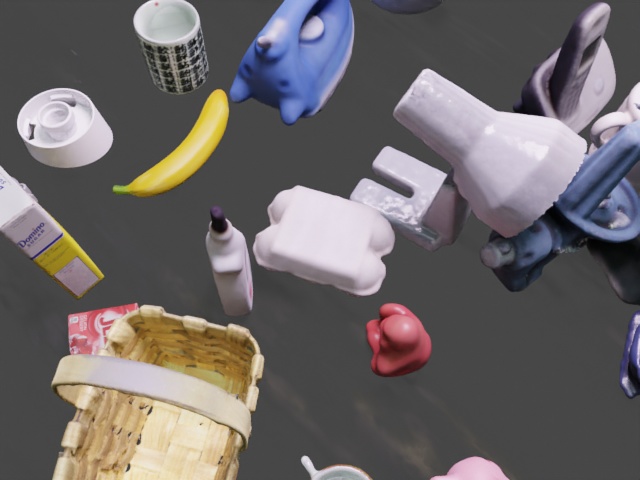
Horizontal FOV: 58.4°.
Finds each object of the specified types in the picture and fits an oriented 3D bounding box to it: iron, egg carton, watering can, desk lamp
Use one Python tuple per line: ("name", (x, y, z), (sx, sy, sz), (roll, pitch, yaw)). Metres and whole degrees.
("iron", (-0.017, -0.281, 0.747), (0.118, 0.141, 0.258), (24, 65, 10))
("egg carton", (0.006, 0.002, 0.646), (0.150, 0.069, 0.107), (16, 64, 6))
("watering can", (0.407, -0.144, 0.662), (0.173, 0.194, 0.100), (-27, 67, -14))
("desk lamp", (0.143, -0.073, 0.607), (0.203, 0.213, 0.118), (29, 66, 12))

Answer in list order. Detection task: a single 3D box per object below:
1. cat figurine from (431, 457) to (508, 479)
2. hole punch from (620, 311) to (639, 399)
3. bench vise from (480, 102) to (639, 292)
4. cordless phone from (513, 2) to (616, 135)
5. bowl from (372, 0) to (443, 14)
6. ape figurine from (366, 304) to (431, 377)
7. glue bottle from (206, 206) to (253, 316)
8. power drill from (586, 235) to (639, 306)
("cat figurine", (0.156, 0.241, 0.503), (0.127, 0.118, 0.067), (38, 68, 16))
("hole punch", (0.376, 0.117, 0.588), (0.101, 0.091, 0.109), (21, 65, 9))
("bench vise", (0.270, -0.032, 0.587), (0.121, 0.220, 0.208), (38, 68, 16))
("cordless phone", (0.328, -0.222, 0.704), (0.094, 0.185, 0.148), (40, 69, 17))
("bowl", (0.126, -0.388, 0.844), (0.167, 0.075, 0.167), (1, 63, -1))
("ape figurine", (0.080, 0.101, 0.586), (0.076, 0.092, 0.078), (27, 66, 12))
("glue bottle", (-0.093, 0.015, 0.578), (0.037, 0.173, 0.078), (-8, 64, -5))
("power drill", (0.367, -0.022, 0.592), (0.076, 0.208, 0.229), (-19, 65, -11))
